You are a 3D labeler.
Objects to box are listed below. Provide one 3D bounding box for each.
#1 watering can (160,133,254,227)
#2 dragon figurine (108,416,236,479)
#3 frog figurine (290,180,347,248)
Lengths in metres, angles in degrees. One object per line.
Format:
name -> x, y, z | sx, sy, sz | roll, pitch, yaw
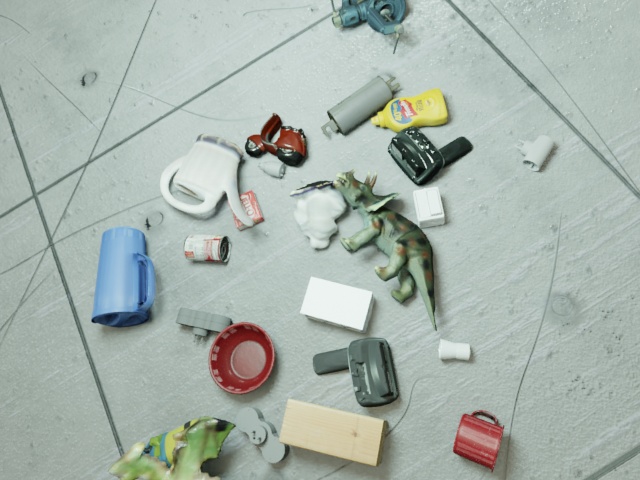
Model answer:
watering can -> -0.273, -0.161, 1.361 | 0.349, 0.102, 0.227 | 18, 74, 27
dragon figurine -> -0.225, 0.495, 1.068 | 0.410, 0.122, 0.243 | 1, 89, -4
frog figurine -> 0.004, -0.065, 1.288 | 0.137, 0.124, 0.158 | -17, 103, -3
